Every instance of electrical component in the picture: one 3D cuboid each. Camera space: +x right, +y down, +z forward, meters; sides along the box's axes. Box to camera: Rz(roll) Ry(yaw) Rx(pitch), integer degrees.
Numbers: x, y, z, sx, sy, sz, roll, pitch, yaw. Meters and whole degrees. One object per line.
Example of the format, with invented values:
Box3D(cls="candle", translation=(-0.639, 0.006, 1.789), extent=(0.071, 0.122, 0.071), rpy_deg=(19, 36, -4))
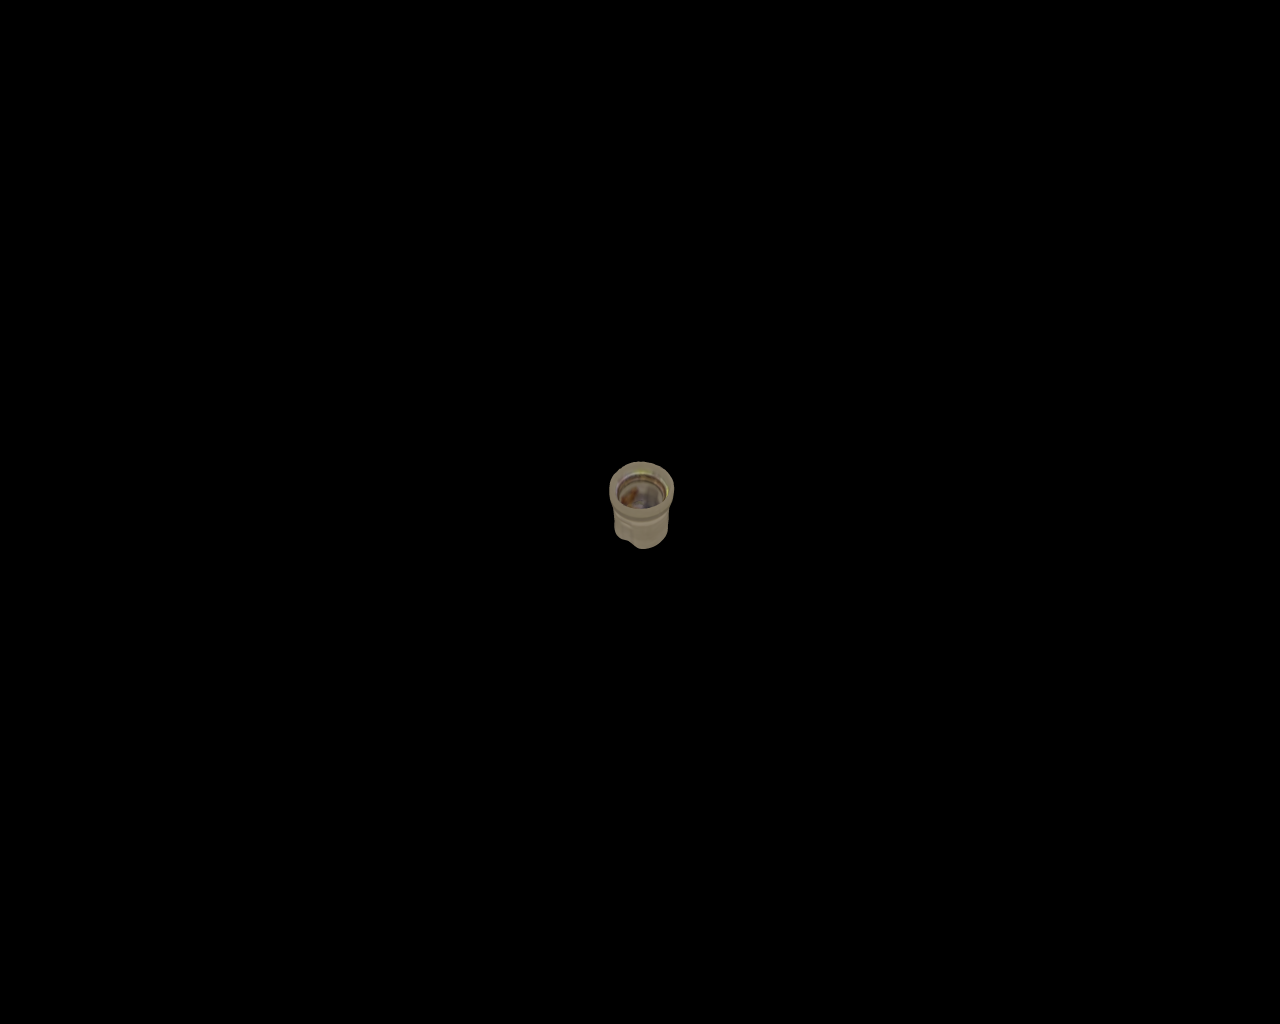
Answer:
Box3D(cls="electrical component", translation=(0.001, -0.003, 0.650), extent=(0.040, 0.040, 0.046), rpy_deg=(0, -38, 0))
